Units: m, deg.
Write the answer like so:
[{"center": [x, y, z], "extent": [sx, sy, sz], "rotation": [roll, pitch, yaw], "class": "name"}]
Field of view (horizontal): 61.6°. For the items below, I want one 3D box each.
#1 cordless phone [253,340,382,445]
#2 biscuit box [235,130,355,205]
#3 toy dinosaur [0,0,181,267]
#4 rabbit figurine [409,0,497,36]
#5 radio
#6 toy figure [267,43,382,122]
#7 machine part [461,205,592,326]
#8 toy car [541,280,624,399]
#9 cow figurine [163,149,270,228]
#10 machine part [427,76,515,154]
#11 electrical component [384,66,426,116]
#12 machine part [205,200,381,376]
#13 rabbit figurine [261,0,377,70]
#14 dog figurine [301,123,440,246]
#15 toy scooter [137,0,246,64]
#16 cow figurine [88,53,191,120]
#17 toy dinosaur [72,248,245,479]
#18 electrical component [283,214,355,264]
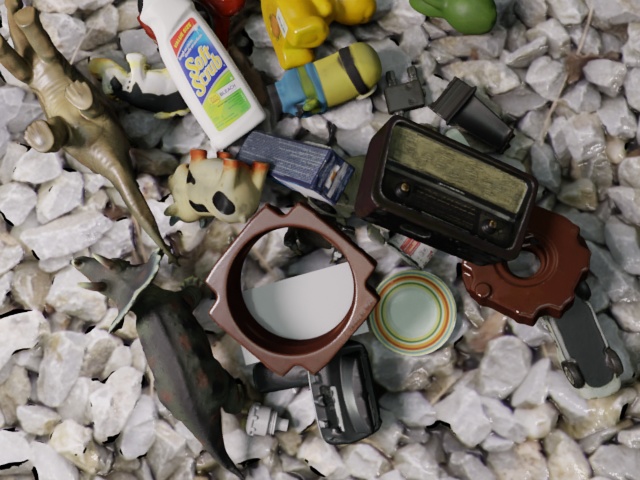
[{"center": [-0.010, 0.235, 0.807], "extent": [0.184, 0.088, 0.146], "rotation": [-12, 86, 14], "class": "cordless phone"}, {"center": [-0.043, -0.110, 0.776], "extent": [0.203, 0.059, 0.063], "rotation": [26, 86, 47], "class": "biscuit box"}, {"center": [-0.340, -0.165, 0.785], "extent": [0.105, 0.198, 0.471], "rotation": [-29, 84, 0], "class": "toy dinosaur"}, {"center": [0.214, -0.393, 0.810], "extent": [0.159, 0.121, 0.170], "rotation": [-4, 83, 9], "class": "rabbit figurine"}, {"center": [0.167, -0.059, 0.724], "extent": [0.229, 0.073, 0.131], "rotation": [21, 75, -9], "class": "radio"}, {"center": [0.008, -0.240, 0.826], "extent": [0.180, 0.089, 0.082], "rotation": [-17, 92, 0], "class": "toy figure"}, {"center": [0.296, 0.032, 0.777], "extent": [0.179, 0.056, 0.179], "rotation": [-7, 68, 16], "class": "machine part"}, {"center": [0.378, 0.134, 0.794], "extent": [0.073, 0.056, 0.201], "rotation": [-22, 83, 8], "class": "toy car"}, {"center": [-0.162, -0.069, 0.796], "extent": [0.195, 0.085, 0.127], "rotation": [18, 101, 45], "class": "cow figurine"}, {"center": [0.243, -0.190, 0.835], "extent": [0.139, 0.039, 0.084], "rotation": [42, 84, 7], "class": "machine part"}, {"center": [0.136, -0.226, 0.851], "extent": [0.063, 0.021, 0.094], "rotation": [-11, 85, 2], "class": "electrical component"}, {"center": [-0.035, 0.063, 0.735], "extent": [0.201, 0.087, 0.201], "rotation": [40, 94, 1], "class": "machine part"}, {"center": [0.000, -0.363, 0.840], "extent": [0.173, 0.122, 0.162], "rotation": [-20, 75, -12], "class": "rabbit figurine"}, {"center": [0.081, -0.112, 0.817], "extent": [0.172, 0.121, 0.190], "rotation": [29, 75, -3], "class": "dog figurine"}, {"center": [-0.197, -0.333, 0.852], "extent": [0.184, 0.075, 0.135], "rotation": [-7, 112, 15], "class": "toy scooter"}, {"center": [-0.285, -0.242, 0.857], "extent": [0.167, 0.068, 0.098], "rotation": [3, 91, 3], "class": "cow figurine"}, {"center": [-0.198, 0.169, 0.757], "extent": [0.131, 0.192, 0.405], "rotation": [-31, 83, 2], "class": "toy dinosaur"}, {"center": [-0.003, -0.003, 0.822], "extent": [0.102, 0.078, 0.045], "rotation": [16, 63, -1], "class": "electrical component"}]
